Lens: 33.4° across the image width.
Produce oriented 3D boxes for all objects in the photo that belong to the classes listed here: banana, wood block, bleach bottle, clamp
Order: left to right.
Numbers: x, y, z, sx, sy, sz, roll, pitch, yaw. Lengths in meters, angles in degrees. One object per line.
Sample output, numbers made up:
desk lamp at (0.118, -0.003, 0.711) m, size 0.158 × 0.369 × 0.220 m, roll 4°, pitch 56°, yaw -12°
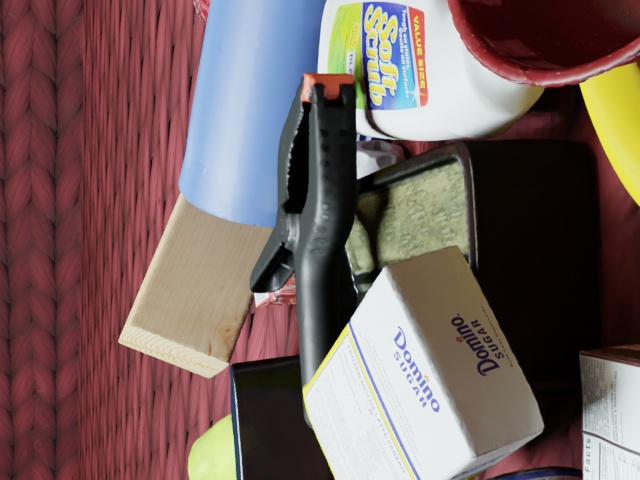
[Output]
wood block at (-0.093, 0.005, 0.939) m, size 0.090 × 0.090 × 0.206 m, roll 137°, pitch 155°, yaw -68°
clamp at (-0.004, 0.001, 0.657) m, size 0.165 × 0.036 × 0.210 m, roll -115°, pitch 29°, yaw -48°
bleach bottle at (0.064, -0.107, 0.594) m, size 0.251 × 0.068 × 0.102 m, roll -162°, pitch 77°, yaw -73°
banana at (0.144, -0.057, 0.445) m, size 0.070 × 0.037 × 0.198 m, roll -52°, pitch 42°, yaw 34°

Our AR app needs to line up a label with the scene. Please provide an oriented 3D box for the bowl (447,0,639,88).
bowl at (0.122, -0.131, 0.416) m, size 0.162 × 0.055 × 0.162 m, roll -24°, pitch 59°, yaw 49°

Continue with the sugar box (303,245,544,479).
sugar box at (0.043, 0.082, 0.529) m, size 0.093 × 0.048 × 0.176 m, roll 66°, pitch 155°, yaw 18°

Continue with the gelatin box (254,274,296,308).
gelatin box at (-0.007, 0.030, 0.843) m, size 0.089 × 0.073 × 0.030 m, roll 140°, pitch 124°, yaw -66°

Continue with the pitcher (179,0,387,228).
pitcher at (-0.021, -0.136, 0.805) m, size 0.145 × 0.149 × 0.243 m, roll -95°, pitch 14°, yaw -64°

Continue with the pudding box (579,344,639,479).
pudding box at (0.151, 0.094, 0.437) m, size 0.114 × 0.039 × 0.090 m, roll -176°, pitch 83°, yaw -73°

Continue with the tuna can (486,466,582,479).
tuna can at (0.098, 0.144, 0.526) m, size 0.086 × 0.086 × 0.034 m, roll 111°, pitch 152°, yaw -51°

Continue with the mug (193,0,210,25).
mug at (-0.051, -0.201, 0.938) m, size 0.117 × 0.093 × 0.082 m, roll 62°, pitch 172°, yaw -35°
